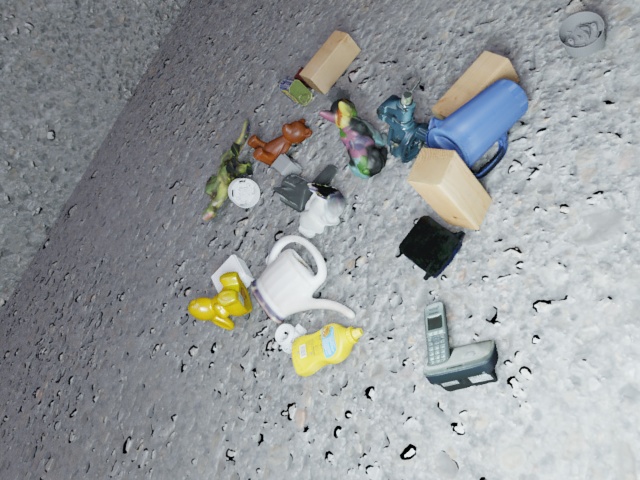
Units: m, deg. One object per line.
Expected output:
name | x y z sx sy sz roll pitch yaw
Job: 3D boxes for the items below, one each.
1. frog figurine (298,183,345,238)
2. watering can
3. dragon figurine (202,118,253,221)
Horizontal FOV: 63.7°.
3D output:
frog figurine | 0.005 -0.075 1.495 0.139 0.123 0.157 31 121 39
watering can | -0.062 0.137 1.385 0.223 0.102 0.354 -44 51 9
dragon figurine | -0.361 -0.250 1.916 0.240 0.121 0.420 -22 48 39
